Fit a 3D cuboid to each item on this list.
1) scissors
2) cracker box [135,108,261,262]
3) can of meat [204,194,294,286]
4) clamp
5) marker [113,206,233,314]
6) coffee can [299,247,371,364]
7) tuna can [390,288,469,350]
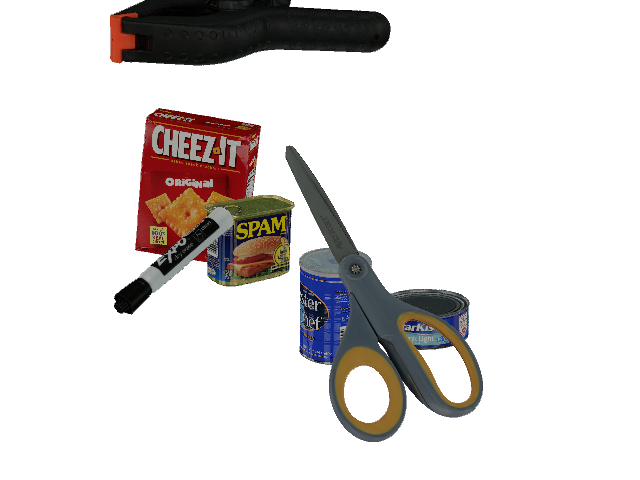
[{"bbox_3d":[0.011,0.036,0.638,0.096,0.202,0.016,-38,-19,-16],"label":"scissors"},{"bbox_3d":[-0.187,-0.078,1.611,0.164,0.214,0.072,10,20,6],"label":"cracker box"},{"bbox_3d":[-0.081,0.000,1.210,0.101,0.084,0.058,-11,22,-37],"label":"can of meat"},{"bbox_3d":[-0.056,-0.138,0.667,0.171,0.039,0.120,-7,22,-27],"label":"clamp"},{"bbox_3d":[-0.111,0.015,0.808,0.020,0.020,0.121,0,35,47],"label":"marker"},{"bbox_3d":[0.021,0.093,1.525,0.103,0.140,0.103,0,20,0],"label":"coffee can"},{"bbox_3d":[0.097,0.073,1.002,0.086,0.034,0.086,-2,14,0],"label":"tuna can"}]
